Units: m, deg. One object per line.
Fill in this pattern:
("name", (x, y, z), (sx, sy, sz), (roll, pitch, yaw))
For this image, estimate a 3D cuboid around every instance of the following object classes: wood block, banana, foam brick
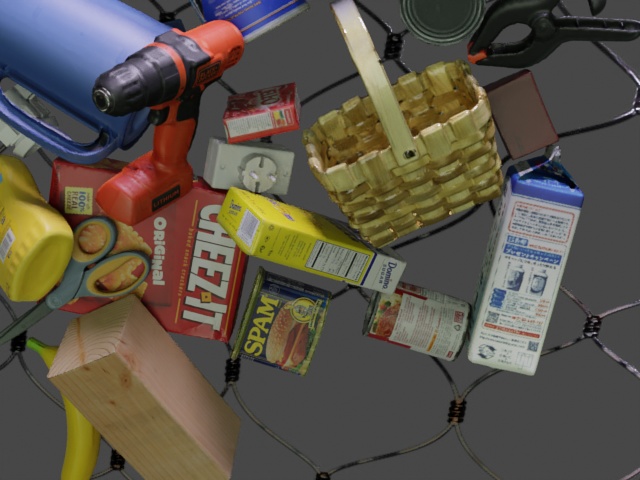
("wood block", (-0.180, 0.170, 1.127), (0.090, 0.090, 0.206), (-22, 122, 22))
("banana", (-0.279, 0.201, 1.209), (0.070, 0.037, 0.198), (-1, 103, 32))
("foam brick", (0.203, -0.129, 1.087), (0.053, 0.051, 0.078), (-23, 102, 9))

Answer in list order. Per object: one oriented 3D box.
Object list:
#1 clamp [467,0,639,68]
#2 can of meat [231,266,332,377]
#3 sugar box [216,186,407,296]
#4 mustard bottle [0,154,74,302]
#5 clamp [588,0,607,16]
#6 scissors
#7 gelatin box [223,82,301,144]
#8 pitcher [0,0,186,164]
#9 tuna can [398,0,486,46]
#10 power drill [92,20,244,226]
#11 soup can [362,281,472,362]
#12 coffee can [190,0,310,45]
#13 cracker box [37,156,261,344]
("clamp", (0.230, -0.213, 1.057), (0.172, 0.039, 0.120), (-30, 112, 30))
("can of meat", (-0.041, 0.090, 1.155), (0.084, 0.057, 0.102), (18, 105, -5))
("sugar box", (-0.007, 0.001, 1.075), (0.175, 0.093, 0.048), (14, 107, -32))
("mustard bottle", (-0.324, -0.031, 1.095), (0.192, 0.058, 0.096), (48, 120, 32))
("clamp", (0.246, -0.332, 1.039), (0.164, 0.036, 0.210), (27, 108, -6))
("scissors", (-0.273, 0.041, 1.098), (0.202, 0.016, 0.096), (-19, 103, 7))
("gelatin box", (-0.058, -0.130, 1.080), (0.073, 0.089, 0.030), (-11, 113, 5))
("pitcher", (-0.267, -0.192, 1.052), (0.243, 0.149, 0.145), (28, 114, -1))
("tuna can", (0.122, -0.238, 1.059), (0.086, 0.033, 0.086), (6, 123, 9))
("power drill", (-0.153, -0.103, 0.986), (0.057, 0.184, 0.188), (38, 131, 15))
("soup can", (0.103, 0.084, 1.140), (0.102, 0.068, 0.068), (17, 105, -2))
("coffee can", (-0.087, -0.264, 1.040), (0.103, 0.103, 0.140), (-27, 102, 9))
("cracker box", (-0.183, 0.007, 1.132), (0.213, 0.072, 0.164), (12, 105, -1))
